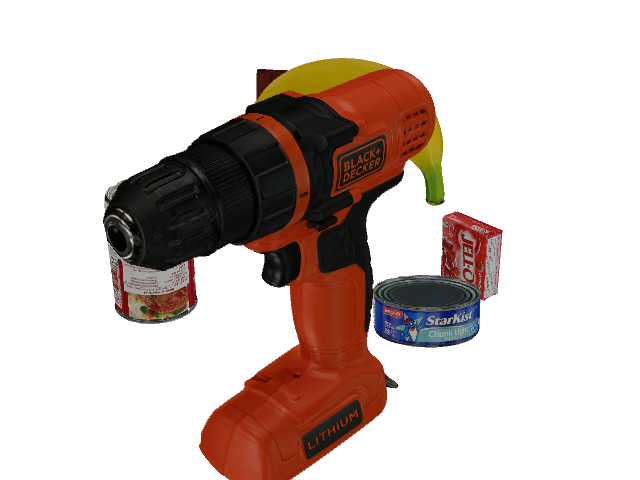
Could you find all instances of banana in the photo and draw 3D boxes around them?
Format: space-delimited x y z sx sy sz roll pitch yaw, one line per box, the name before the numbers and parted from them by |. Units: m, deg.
banana | 0.017 -0.085 0.692 0.037 0.070 0.198 17 8 -41

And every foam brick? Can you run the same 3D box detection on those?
foam brick | -0.026 -0.158 1.157 0.078 0.051 0.053 -1 11 -18

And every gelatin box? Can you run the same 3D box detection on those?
gelatin box | 0.181 0.018 1.292 0.030 0.089 0.073 -21 33 -34

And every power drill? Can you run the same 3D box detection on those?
power drill | -0.019 0.025 0.499 0.057 0.188 0.184 29 40 34

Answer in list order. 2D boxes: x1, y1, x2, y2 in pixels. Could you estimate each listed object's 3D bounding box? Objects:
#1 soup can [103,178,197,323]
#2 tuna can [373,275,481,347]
soup can | -0.136 0.006 0.860 0.068 0.102 0.068 -1 25 0
tuna can | 0.084 0.055 0.848 0.086 0.034 0.086 -1 15 0
